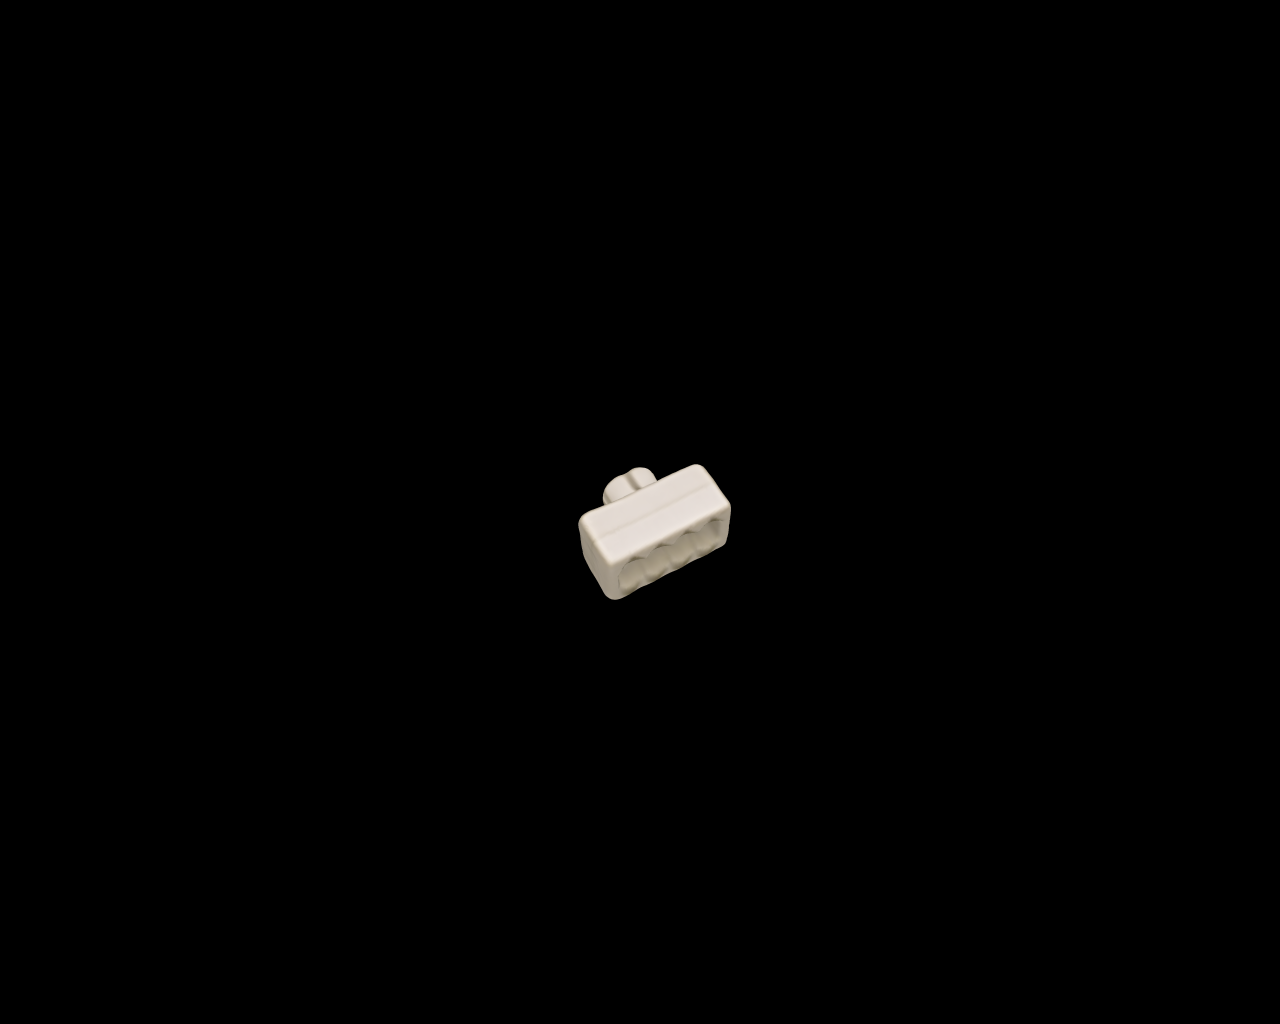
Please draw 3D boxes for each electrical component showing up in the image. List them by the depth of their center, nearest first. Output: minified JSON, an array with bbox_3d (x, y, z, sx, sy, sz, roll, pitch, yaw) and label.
[{"bbox_3d":[0.001,-0.003,0.650,0.083,0.076,0.047,-25,-27,-14],"label":"electrical component"}]
